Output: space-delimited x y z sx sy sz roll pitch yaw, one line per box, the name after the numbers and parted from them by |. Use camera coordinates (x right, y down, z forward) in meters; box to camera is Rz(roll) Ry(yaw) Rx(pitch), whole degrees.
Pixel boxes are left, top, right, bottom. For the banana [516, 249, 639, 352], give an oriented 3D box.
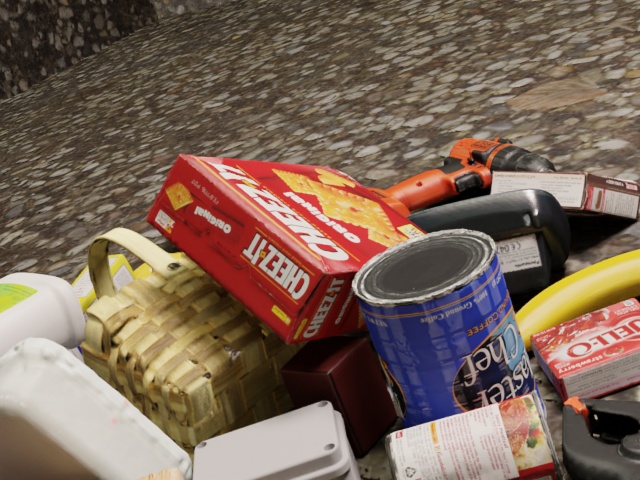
0.232 0.042 0.856 0.198 0.037 0.069 -19 19 5 | banana

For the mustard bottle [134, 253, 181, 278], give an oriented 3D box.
-0.126 0.057 1.122 0.096 0.058 0.192 -27 21 -31 | mustard bottle

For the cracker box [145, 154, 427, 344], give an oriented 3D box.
-0.006 0.001 0.858 0.164 0.072 0.213 38 20 28 | cracker box

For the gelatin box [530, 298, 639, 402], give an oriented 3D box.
0.209 0.081 0.790 0.089 0.030 0.073 -20 21 1 | gelatin box

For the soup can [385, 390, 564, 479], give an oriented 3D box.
0.100 0.143 0.685 0.102 0.068 0.068 -18 21 9 | soup can

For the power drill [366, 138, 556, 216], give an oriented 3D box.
0.141 -0.053 1.154 0.187 0.057 0.185 -23 17 -15 | power drill

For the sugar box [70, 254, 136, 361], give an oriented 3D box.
-0.226 0.102 1.023 0.048 0.093 0.176 -5 33 31 | sugar box

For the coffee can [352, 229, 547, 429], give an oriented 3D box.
0.092 0.078 0.752 0.103 0.140 0.103 -18 21 7 | coffee can

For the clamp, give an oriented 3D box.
0.194 0.141 0.642 0.120 0.039 0.172 -20 16 -25 | clamp

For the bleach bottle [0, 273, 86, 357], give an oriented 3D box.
-0.314 0.106 0.856 0.103 0.068 0.250 5 25 37 | bleach bottle

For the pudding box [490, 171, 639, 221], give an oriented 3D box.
0.231 -0.042 1.012 0.089 0.039 0.114 6 -2 -40 | pudding box

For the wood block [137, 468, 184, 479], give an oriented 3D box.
-0.110 0.235 0.622 0.091 0.090 0.206 -19 20 0 | wood block

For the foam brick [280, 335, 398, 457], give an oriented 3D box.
0.015 0.117 0.815 0.053 0.078 0.051 0 30 43 | foam brick
